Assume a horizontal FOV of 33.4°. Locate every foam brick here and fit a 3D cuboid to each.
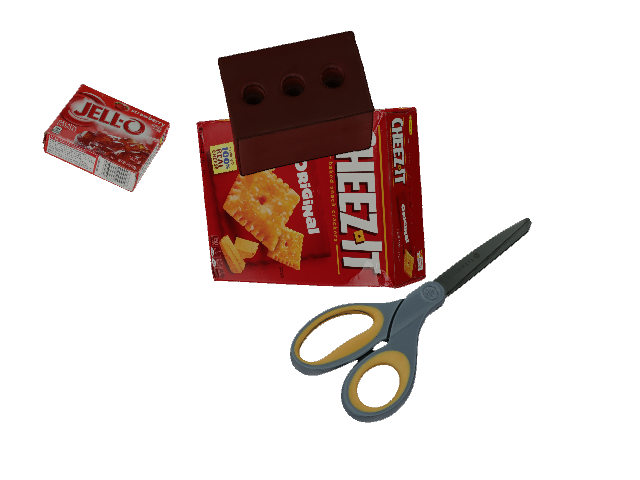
[{"bbox_3d":[-0.014,-0.076,0.594,0.078,0.053,0.051,-13,-18,-3],"label":"foam brick"}]

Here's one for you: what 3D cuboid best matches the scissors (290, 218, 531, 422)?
[{"bbox_3d":[0.078,0.058,0.740,0.201,0.096,0.016,-21,-28,-9],"label":"scissors"}]

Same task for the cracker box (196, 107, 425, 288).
[{"bbox_3d":[-0.012,-0.041,1.027,0.214,0.164,0.072,1,10,33],"label":"cracker box"}]

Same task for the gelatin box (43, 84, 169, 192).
[{"bbox_3d":[-0.189,-0.092,0.946,0.089,0.073,0.030,25,-43,-1],"label":"gelatin box"}]
